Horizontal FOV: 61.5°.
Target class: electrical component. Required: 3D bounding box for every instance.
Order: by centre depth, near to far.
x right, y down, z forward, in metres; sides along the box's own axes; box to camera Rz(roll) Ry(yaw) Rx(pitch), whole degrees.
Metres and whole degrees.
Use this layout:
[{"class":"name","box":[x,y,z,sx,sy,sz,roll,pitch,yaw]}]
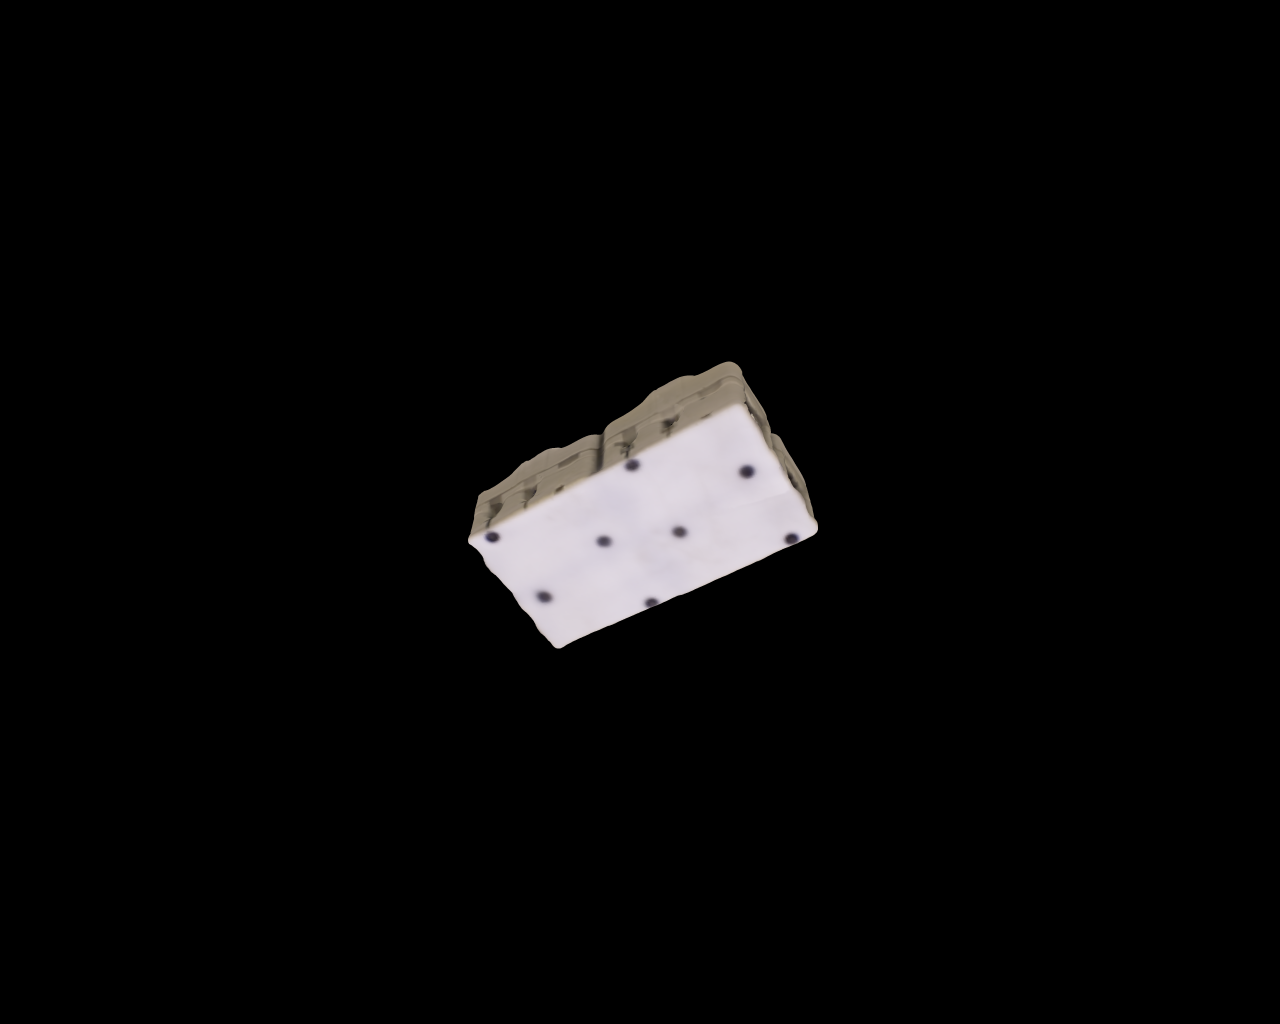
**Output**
[{"class":"electrical component","box":[0.001,-0.003,0.650,0.186,0.105,0.060,-26,30,17]}]
